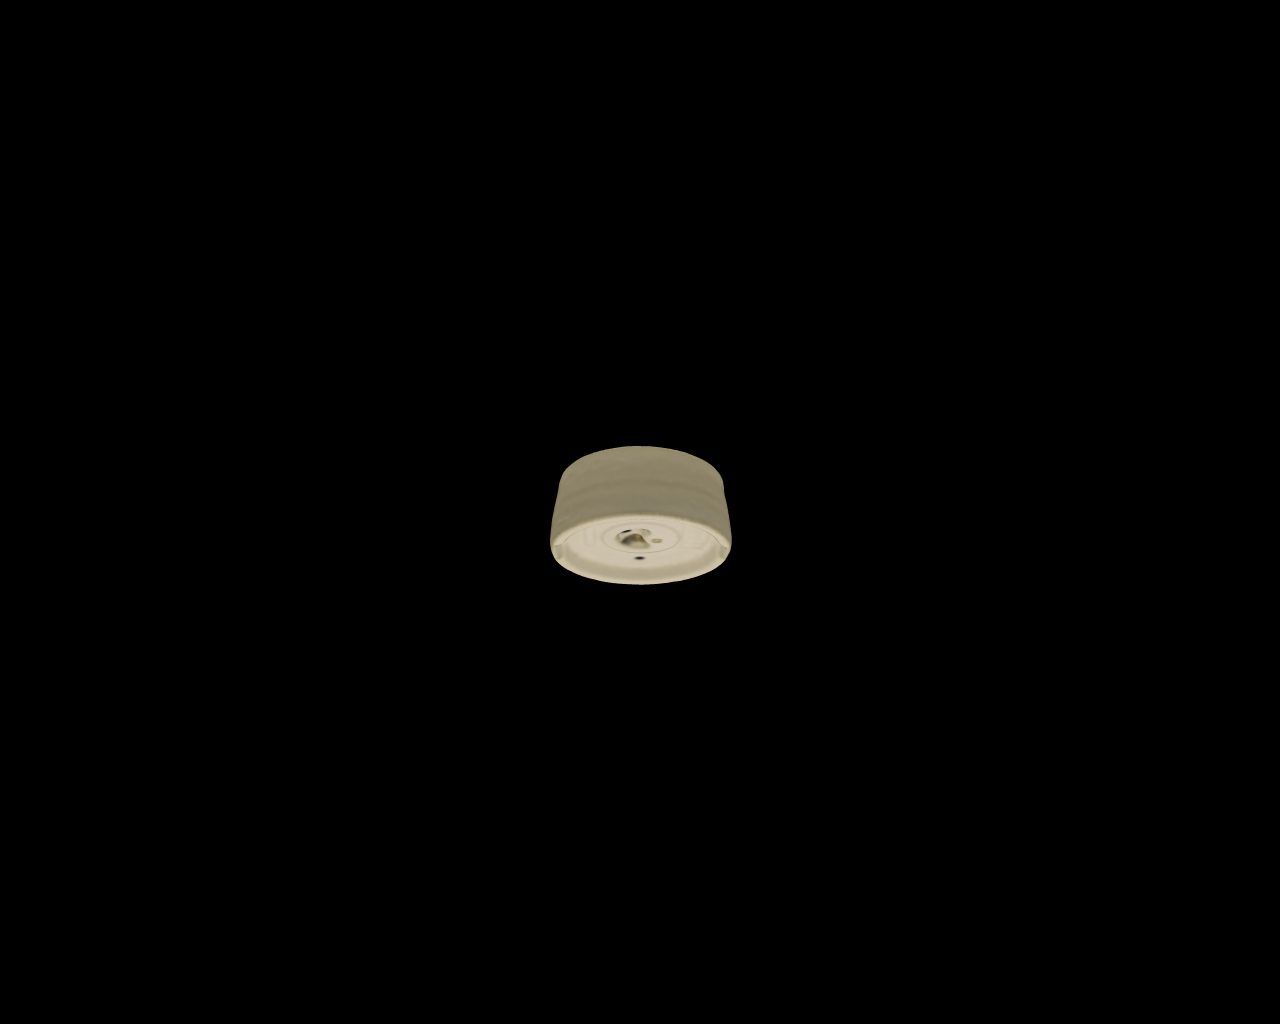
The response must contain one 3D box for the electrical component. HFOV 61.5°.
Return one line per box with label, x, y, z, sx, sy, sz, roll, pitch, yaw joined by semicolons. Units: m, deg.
electrical component;0.001;-0.003;0.650;0.108;0.060;0.108;0;-25;0
